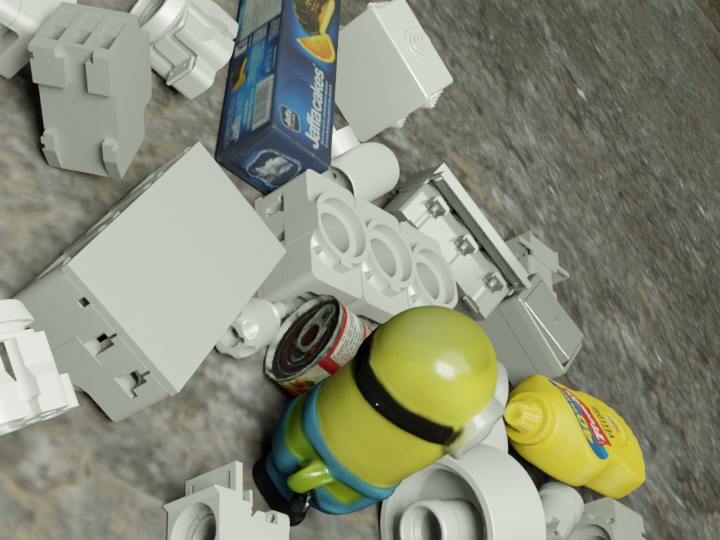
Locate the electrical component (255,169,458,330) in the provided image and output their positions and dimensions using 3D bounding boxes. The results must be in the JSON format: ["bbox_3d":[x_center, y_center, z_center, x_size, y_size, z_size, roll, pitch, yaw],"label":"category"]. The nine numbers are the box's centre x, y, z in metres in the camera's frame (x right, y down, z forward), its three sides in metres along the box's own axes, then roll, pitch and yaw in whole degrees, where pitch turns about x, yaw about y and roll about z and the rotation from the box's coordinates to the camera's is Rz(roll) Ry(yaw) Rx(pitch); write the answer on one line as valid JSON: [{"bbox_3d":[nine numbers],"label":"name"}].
[{"bbox_3d":[0.000,0.000,0.785,0.150,0.062,0.089,27,47,-41],"label":"electrical component"}]

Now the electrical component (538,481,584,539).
[{"bbox_3d":[0.155,0.200,0.868,0.040,0.040,0.046,55,39,-9],"label":"electrical component"}]

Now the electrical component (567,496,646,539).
[{"bbox_3d":[0.205,0.241,0.893,0.056,0.050,0.089,33,42,-37],"label":"electrical component"}]

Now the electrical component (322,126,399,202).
[{"bbox_3d":[-0.014,-0.086,0.844,0.079,0.044,0.077,60,33,-2],"label":"electrical component"}]

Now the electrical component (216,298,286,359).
[{"bbox_3d":[-0.068,0.034,0.695,0.035,0.035,0.061,62,30,0],"label":"electrical component"}]

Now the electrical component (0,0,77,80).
[{"bbox_3d":[-0.206,-0.165,0.640,0.056,0.050,0.089,32,43,-37],"label":"electrical component"}]

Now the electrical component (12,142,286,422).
[{"bbox_3d":[-0.119,0.005,0.623,0.089,0.062,0.150,52,35,-14],"label":"electrical component"}]

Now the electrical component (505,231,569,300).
[{"bbox_3d":[0.157,0.006,1.009,0.081,0.042,0.063,32,47,-36],"label":"electrical component"}]

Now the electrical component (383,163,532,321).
[{"bbox_3d":[0.075,-0.019,0.890,0.063,0.079,0.121,-46,107,-25],"label":"electrical component"}]

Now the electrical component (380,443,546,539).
[{"bbox_3d":[0.060,0.170,0.706,0.060,0.108,0.108,5,62,-44],"label":"electrical component"}]

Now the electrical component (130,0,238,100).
[{"bbox_3d":[-0.125,-0.164,0.743,0.057,0.058,0.078,40,39,-34],"label":"electrical component"}]

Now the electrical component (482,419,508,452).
[{"bbox_3d":[0.069,0.120,0.800,0.080,0.051,0.080,32,43,-36],"label":"electrical component"}]

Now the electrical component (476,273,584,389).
[{"bbox_3d":[0.147,0.048,0.946,0.096,0.061,0.062,58,34,-5],"label":"electrical component"}]

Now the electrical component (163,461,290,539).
[{"bbox_3d":[-0.072,0.153,0.596,0.064,0.042,0.081,29,46,-41],"label":"electrical component"}]

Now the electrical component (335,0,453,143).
[{"bbox_3d":[0.018,-0.168,0.900,0.048,0.100,0.099,-38,98,-44],"label":"electrical component"}]

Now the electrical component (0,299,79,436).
[{"bbox_3d":[-0.179,0.049,0.515,0.078,0.058,0.057,-11,79,-55],"label":"electrical component"}]
